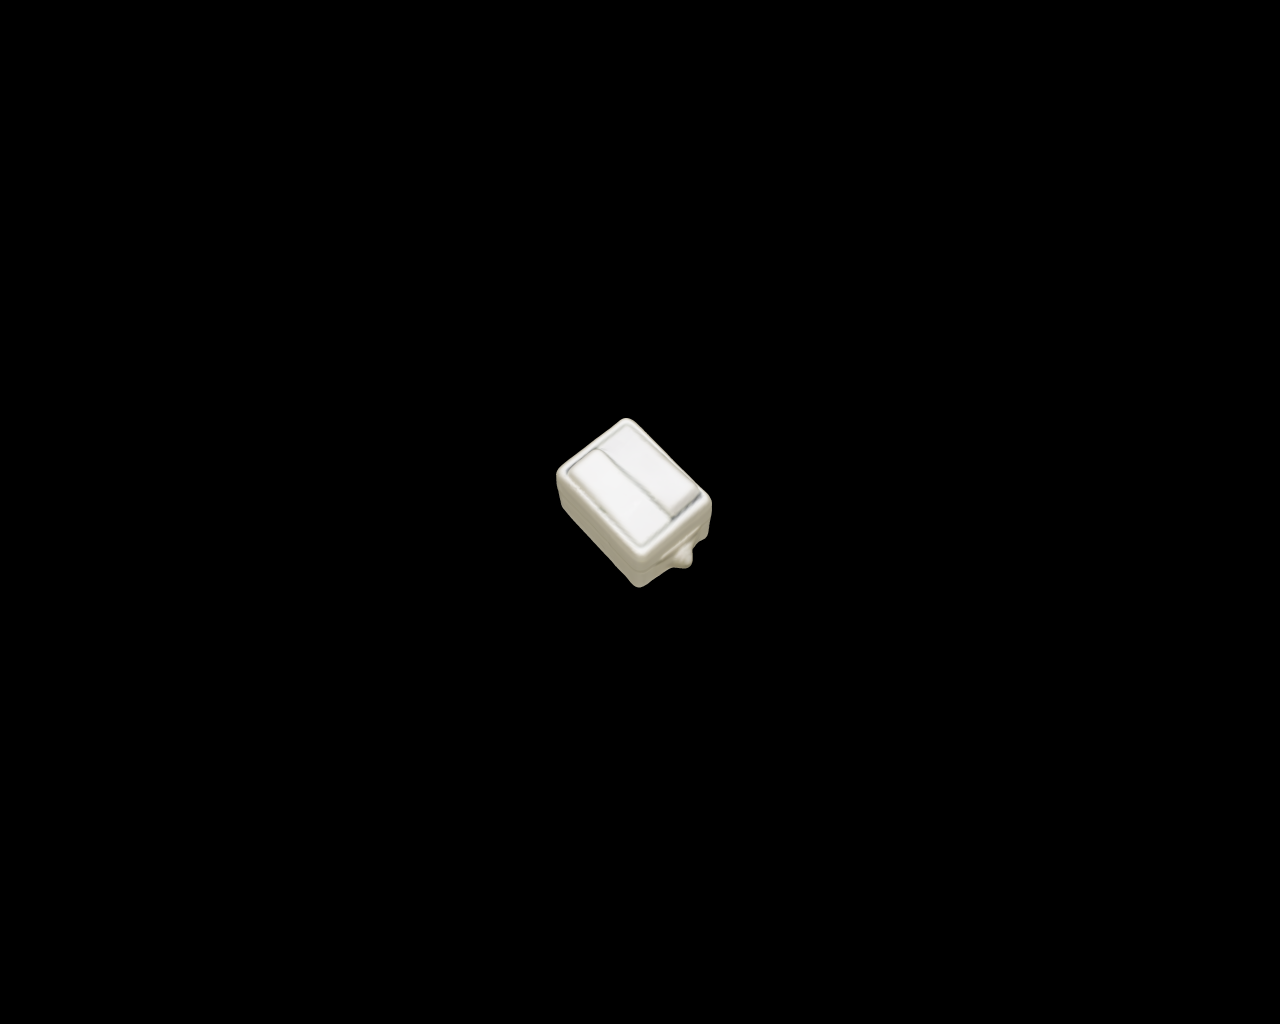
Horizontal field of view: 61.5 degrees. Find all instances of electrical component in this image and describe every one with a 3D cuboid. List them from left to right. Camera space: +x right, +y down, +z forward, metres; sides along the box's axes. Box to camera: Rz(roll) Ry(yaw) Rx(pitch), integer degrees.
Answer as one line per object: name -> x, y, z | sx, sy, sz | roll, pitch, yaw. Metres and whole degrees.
electrical component -> 0.001, -0.003, 0.650 | 0.062, 0.096, 0.061 | -38, -19, -16
